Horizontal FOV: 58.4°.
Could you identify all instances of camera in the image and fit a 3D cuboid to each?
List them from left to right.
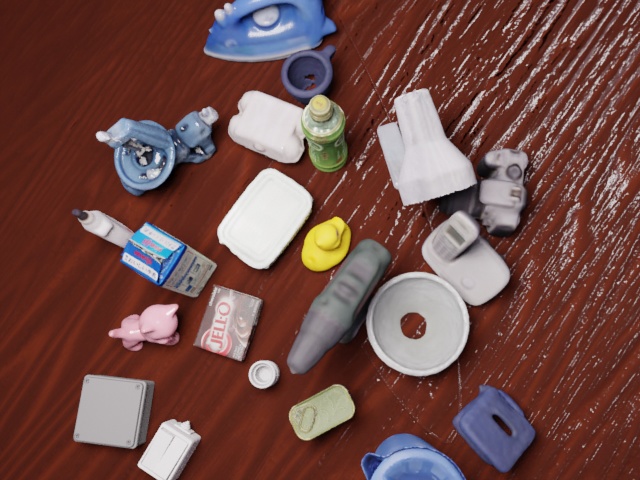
[{"bbox_3d":[0.277,-0.088,0.980,0.136,0.101,0.143,8,79,6],"label":"camera"}]

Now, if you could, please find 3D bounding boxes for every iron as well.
[{"bbox_3d":[-0.106,-0.412,1.051,0.258,0.141,0.118,-16,78,1],"label":"iron"}]

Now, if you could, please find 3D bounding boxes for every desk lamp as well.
[{"bbox_3d":[0.164,-0.142,0.941,0.118,0.213,0.203,-18,78,1],"label":"desk lamp"}]

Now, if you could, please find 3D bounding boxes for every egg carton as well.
[{"bbox_3d":[-0.089,-0.206,1.045,0.150,0.069,0.107,22,81,8],"label":"egg carton"}]

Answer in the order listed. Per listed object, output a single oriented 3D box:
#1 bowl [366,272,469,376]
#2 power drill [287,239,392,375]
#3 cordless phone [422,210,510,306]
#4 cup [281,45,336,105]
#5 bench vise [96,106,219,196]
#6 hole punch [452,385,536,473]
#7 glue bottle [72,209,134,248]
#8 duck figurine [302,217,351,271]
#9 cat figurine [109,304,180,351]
[{"bbox_3d":[0.160,0.140,0.956,0.167,0.075,0.167,-1,79,4],"label":"bowl"},{"bbox_3d":[0.033,0.111,0.903,0.075,0.208,0.230,31,83,10],"label":"power drill"},{"bbox_3d":[0.242,0.025,0.916,0.094,0.185,0.147,-44,79,-5],"label":"cordless phone"},{"bbox_3d":[-0.012,-0.295,1.045,0.091,0.095,0.118,40,84,11],"label":"cup"},{"bbox_3d":[-0.282,-0.178,0.977,0.121,0.220,0.207,37,84,10],"label":"bench vise"},{"bbox_3d":[0.277,0.295,0.908,0.101,0.091,0.108,-42,79,-5],"label":"hole punch"},{"bbox_3d":[-0.374,-0.026,0.977,0.078,0.173,0.037,31,83,10],"label":"glue bottle"},{"bbox_3d":[0.009,0.004,0.988,0.077,0.086,0.104,38,84,10],"label":"duck figurine"},{"bbox_3d":[-0.289,0.147,0.965,0.127,0.118,0.067,-12,78,2],"label":"cat figurine"}]
